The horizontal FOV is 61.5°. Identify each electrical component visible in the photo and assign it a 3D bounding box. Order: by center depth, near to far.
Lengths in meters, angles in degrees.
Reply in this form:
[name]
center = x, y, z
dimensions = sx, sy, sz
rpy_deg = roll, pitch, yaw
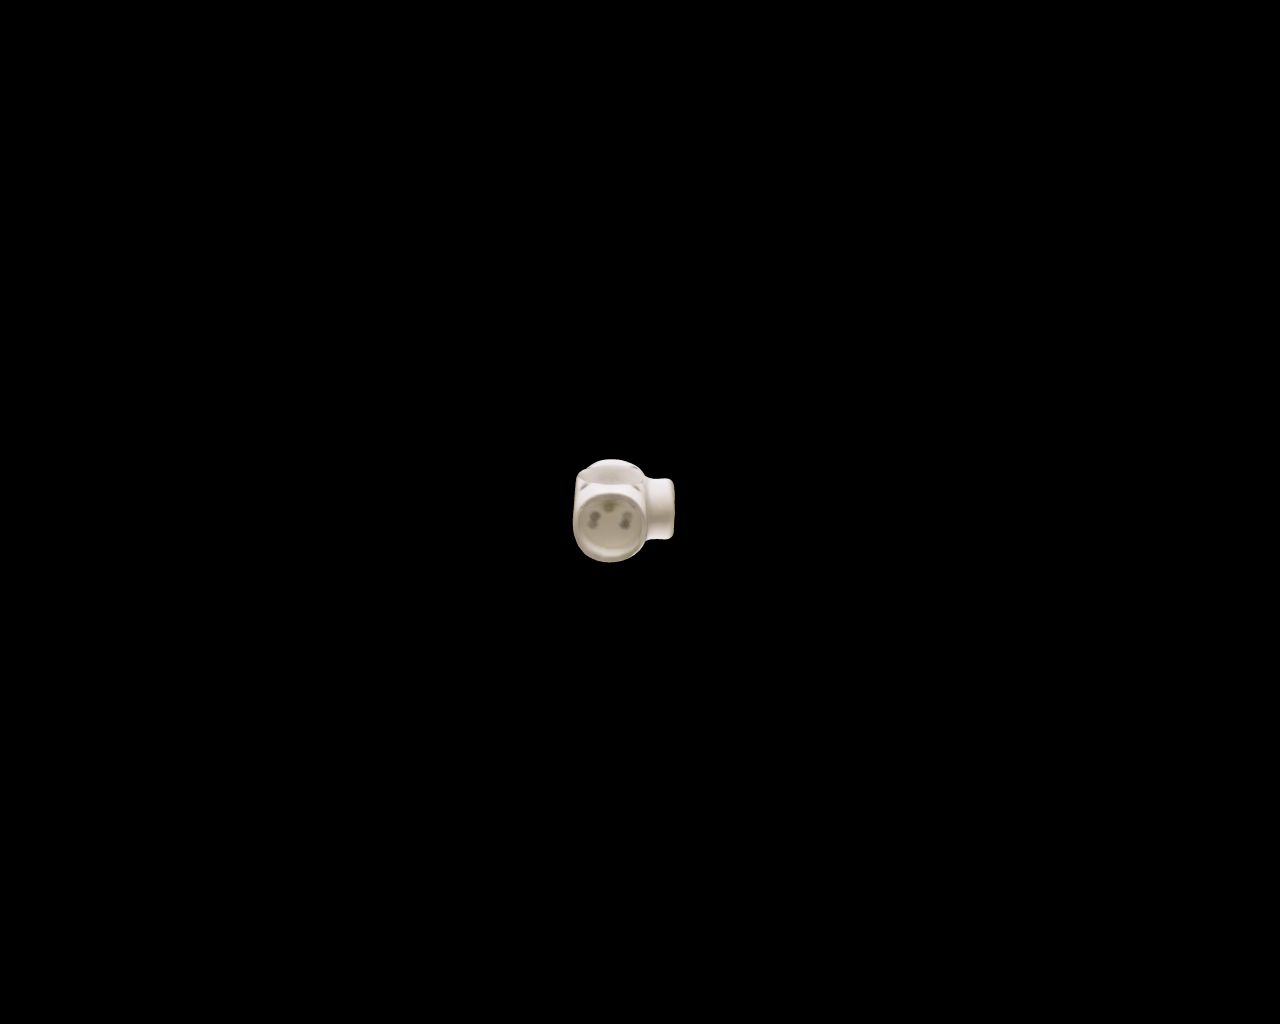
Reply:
[electrical component]
center = 0.001, -0.003, 0.650
dimensions = 0.079, 0.044, 0.077
rpy_deg = 0, 17, 0
